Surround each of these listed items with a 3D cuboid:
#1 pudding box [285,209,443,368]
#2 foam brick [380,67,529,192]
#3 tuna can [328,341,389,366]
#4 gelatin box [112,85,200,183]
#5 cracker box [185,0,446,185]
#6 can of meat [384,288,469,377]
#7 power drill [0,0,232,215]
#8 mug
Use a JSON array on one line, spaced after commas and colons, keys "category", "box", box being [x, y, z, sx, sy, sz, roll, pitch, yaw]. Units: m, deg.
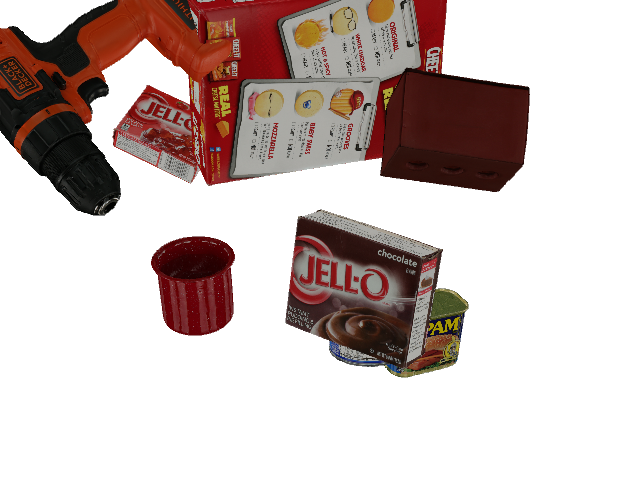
[{"category": "pudding box", "box": [0.031, 0.035, 0.810, 0.114, 0.090, 0.039, 18, 23, 27]}, {"category": "foam brick", "box": [0.080, -0.065, 0.643, 0.078, 0.051, 0.053, 7, -18, -7]}, {"category": "tuna can", "box": [0.050, 0.086, 1.022, 0.086, 0.034, 0.086, -4, 21, 1]}, {"category": "gelatin box", "box": [-0.149, -0.106, 1.054, 0.089, 0.073, 0.030, 26, -41, 1]}, {"category": "cracker box", "box": [-0.006, -0.147, 0.917, 0.213, 0.164, 0.072, -11, 37, -16]}, {"category": "can of meat", "box": [0.125, 0.114, 1.307, 0.101, 0.084, 0.057, -9, 30, -25]}, {"category": "power drill", "box": [-0.161, -0.123, 0.822, 0.187, 0.184, 0.057, -33, -15, -30]}, {"category": "mug", "box": [-0.150, 0.049, 1.213, 0.117, 0.081, 0.093, 26, 41, 36]}]
